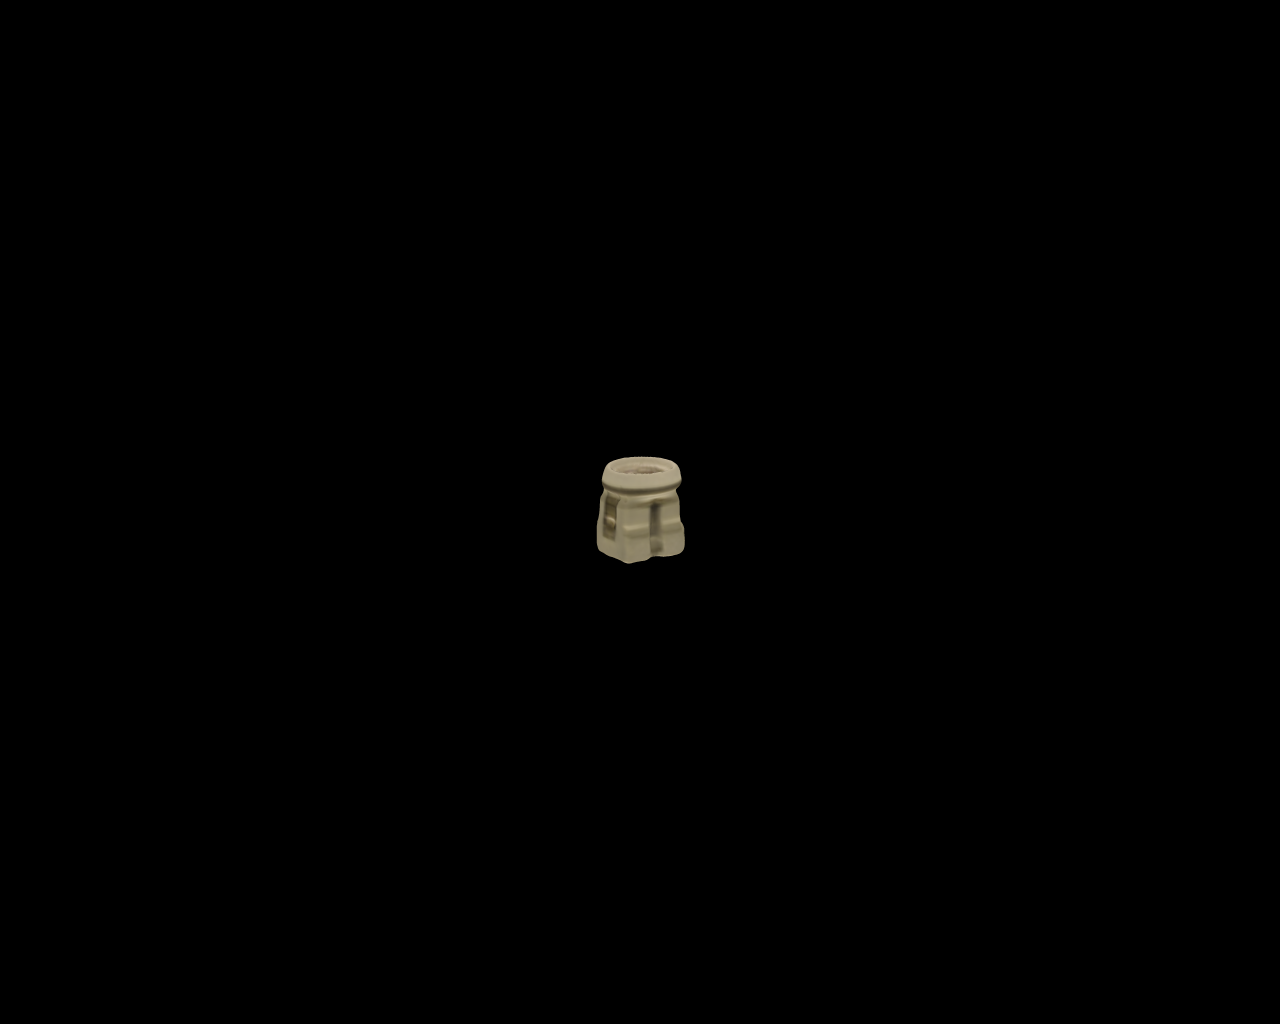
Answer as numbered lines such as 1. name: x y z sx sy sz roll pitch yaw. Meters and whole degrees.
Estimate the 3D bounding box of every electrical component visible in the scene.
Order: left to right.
1. electrical component: 0.001 -0.003 0.650 0.066 0.055 0.048 -10 18 -33
